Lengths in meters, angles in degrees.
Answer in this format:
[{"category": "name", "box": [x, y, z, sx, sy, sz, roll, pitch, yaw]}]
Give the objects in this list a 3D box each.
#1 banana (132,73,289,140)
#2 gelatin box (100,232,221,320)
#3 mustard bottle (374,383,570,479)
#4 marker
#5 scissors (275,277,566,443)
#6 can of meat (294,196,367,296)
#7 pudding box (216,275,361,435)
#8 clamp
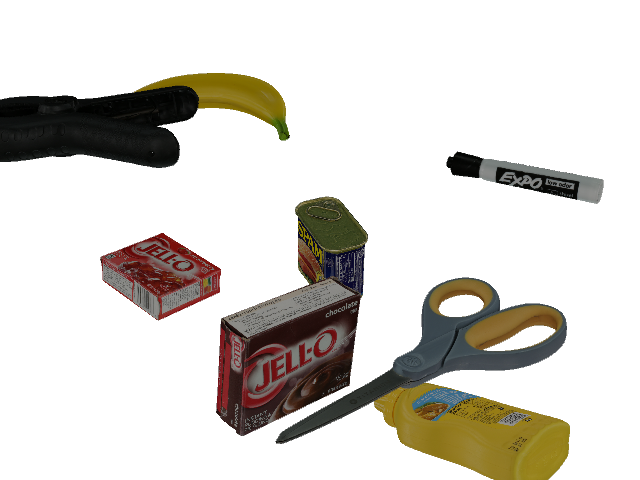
[{"category": "banana", "box": [-0.117, -0.148, 1.120, 0.198, 0.037, 0.069, 8, 46, 18]}, {"category": "gelatin box", "box": [-0.147, 0.031, 0.982, 0.073, 0.030, 0.089, -24, 41, -39]}, {"category": "mustard bottle", "box": [0.130, 0.176, 1.009, 0.192, 0.058, 0.096, 13, 20, 40]}, {"category": "marker", "box": [0.155, -0.049, 0.819, 0.121, 0.020, 0.020, 14, 6, 24]}, {"category": "scissors", "box": [0.050, 0.064, 0.626, 0.201, 0.016, 0.096, -13, 32, -21]}, {"category": "can of meat", "box": [0.011, 0.013, 1.213, 0.057, 0.084, 0.102, -15, 39, -19]}, {"category": "pudding box", "box": [-0.025, 0.086, 0.812, 0.113, 0.090, 0.039, -22, 41, -38]}, {"category": "clamp", "box": [-0.162, -0.079, 0.708, 0.171, 0.039, 0.120, 4, 18, 8]}]
